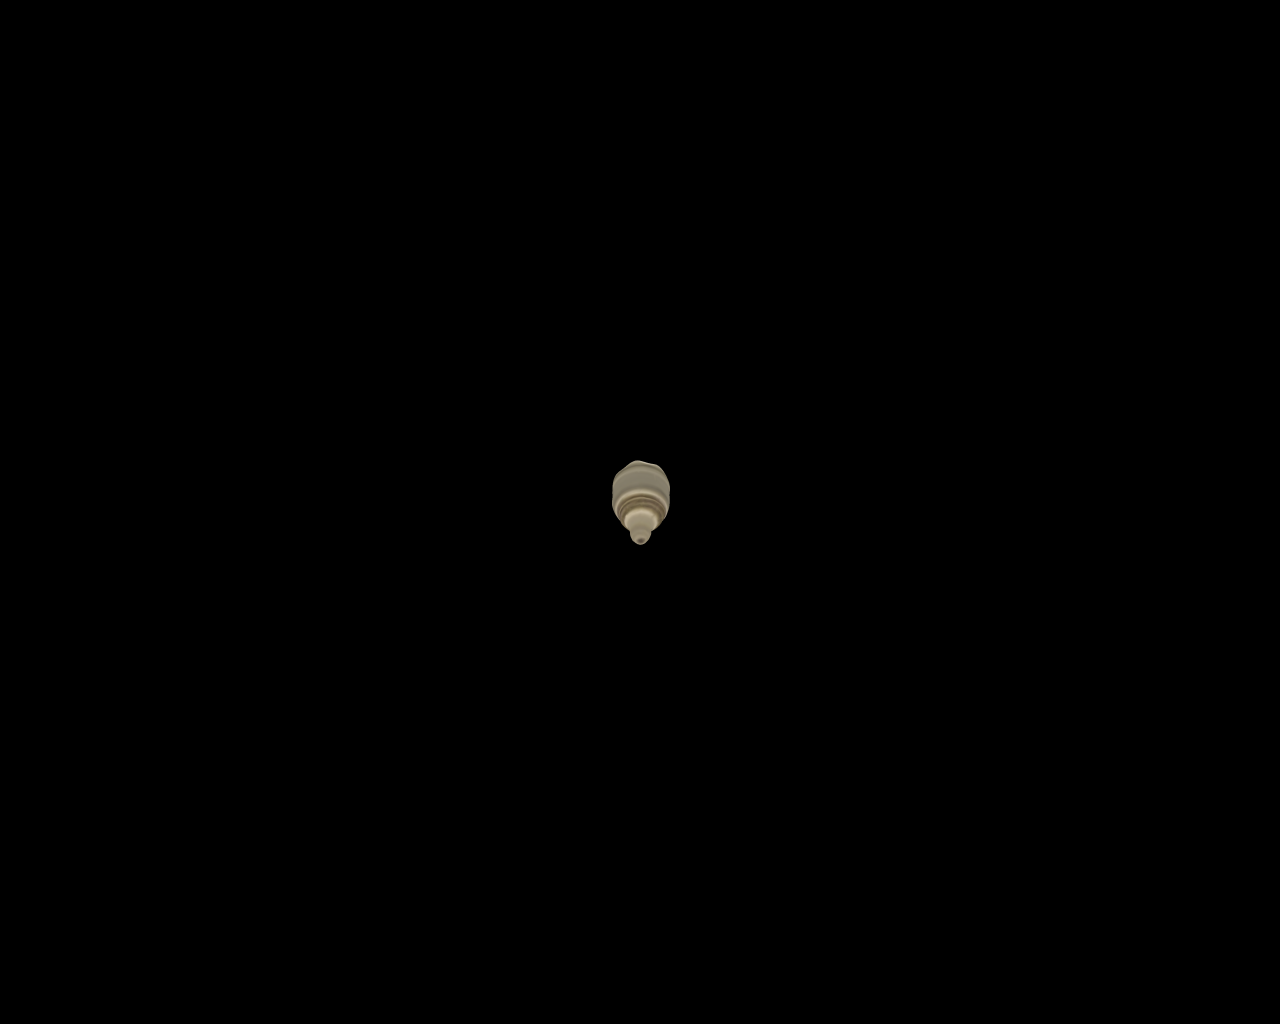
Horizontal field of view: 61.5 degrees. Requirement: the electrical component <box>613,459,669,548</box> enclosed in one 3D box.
[{"bbox_3d":[0.001,-0.003,0.650,0.035,0.035,0.061,0,40,0],"label":"electrical component"}]
